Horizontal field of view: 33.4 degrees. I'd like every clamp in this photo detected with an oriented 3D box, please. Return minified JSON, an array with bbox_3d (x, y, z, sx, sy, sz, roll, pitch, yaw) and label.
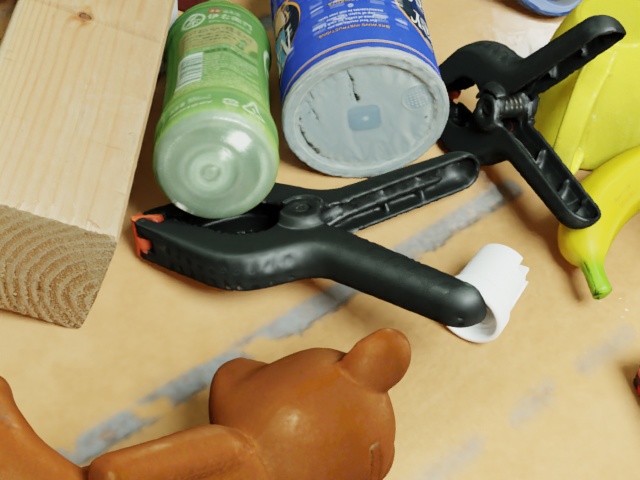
[{"bbox_3d":[-0.004,0.001,0.604,0.210,0.036,0.164,-4,30,2],"label":"clamp"},{"bbox_3d":[0.120,-0.090,0.653,0.039,0.120,0.172,2,21,-35],"label":"clamp"}]

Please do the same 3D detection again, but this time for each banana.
[{"bbox_3d":[0.211,-0.030,0.666,0.197,0.037,0.070,-31,70,-26],"label":"banana"}]

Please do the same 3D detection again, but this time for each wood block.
[{"bbox_3d":[-0.152,-0.065,0.623,0.090,0.090,0.206,18,48,-14],"label":"wood block"}]

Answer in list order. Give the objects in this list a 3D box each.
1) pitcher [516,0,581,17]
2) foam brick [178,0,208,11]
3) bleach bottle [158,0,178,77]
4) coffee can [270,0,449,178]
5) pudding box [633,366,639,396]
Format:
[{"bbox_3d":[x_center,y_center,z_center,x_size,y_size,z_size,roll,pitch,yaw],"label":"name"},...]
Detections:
[{"bbox_3d":[0.152,-0.290,0.771,0.242,0.145,0.149,36,53,-9],"label":"pitcher"},{"bbox_3d":[-0.093,-0.213,0.795,0.053,0.051,0.078,22,52,14],"label":"foam brick"},{"bbox_3d":[-0.143,-0.217,0.663,0.102,0.251,0.068,11,49,6],"label":"bleach bottle"},{"bbox_3d":[0.021,-0.125,0.692,0.102,0.103,0.140,-2,49,-6],"label":"coffee can"},{"bbox_3d":[0.235,0.092,0.559,0.113,0.039,0.090,-8,49,-10],"label":"pudding box"}]
